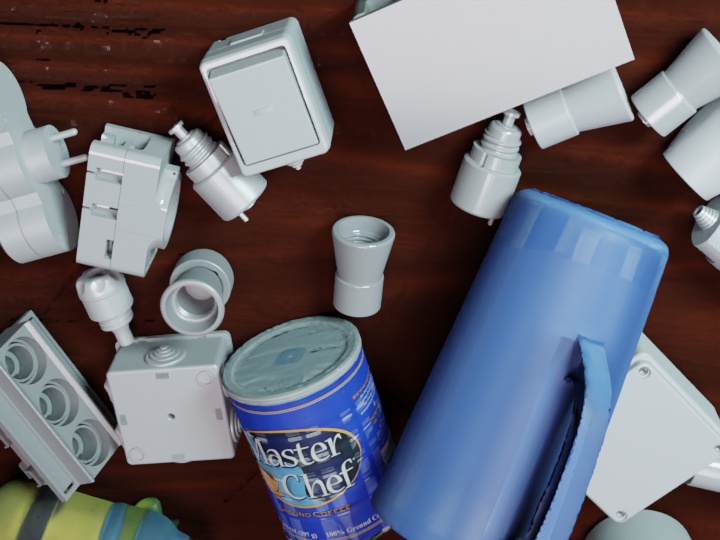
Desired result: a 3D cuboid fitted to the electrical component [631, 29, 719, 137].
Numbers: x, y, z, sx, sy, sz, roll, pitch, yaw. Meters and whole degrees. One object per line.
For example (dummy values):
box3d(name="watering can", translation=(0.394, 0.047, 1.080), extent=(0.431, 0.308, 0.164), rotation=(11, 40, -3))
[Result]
box3d(name="electrical component", translation=(0.209, -0.117, 0.693), extent=(0.044, 0.044, 0.065), rotation=(42, 115, -17))

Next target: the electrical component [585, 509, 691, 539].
box3d(name="electrical component", translation=(0.224, 0.242, 0.857), extent=(0.099, 0.064, 0.099), rotation=(1, 116, 2))

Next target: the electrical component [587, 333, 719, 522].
box3d(name="electrical component", translation=(0.197, 0.115, 0.800), extent=(0.109, 0.056, 0.109), rotation=(-40, 108, 19))

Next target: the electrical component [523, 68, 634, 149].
box3d(name="electrical component", translation=(0.140, -0.106, 0.702), extent=(0.065, 0.044, 0.044), rotation=(-21, 114, 18))

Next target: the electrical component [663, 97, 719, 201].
box3d(name="electrical component", translation=(0.256, -0.076, 0.709), extent=(0.079, 0.043, 0.077), rotation=(40, 111, -16))

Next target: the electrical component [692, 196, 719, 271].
box3d(name="electrical component", translation=(0.261, -0.017, 0.739), extent=(0.081, 0.043, 0.043), rotation=(37, 112, -14))

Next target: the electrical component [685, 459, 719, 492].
box3d(name="electrical component", translation=(0.283, 0.154, 0.825), extent=(0.065, 0.044, 0.044), rotation=(13, 116, 2))

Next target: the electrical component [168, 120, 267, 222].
box3d(name="electrical component", translation=(-0.099, -0.069, 0.730), extent=(0.040, 0.040, 0.078), rotation=(-37, 109, 18))

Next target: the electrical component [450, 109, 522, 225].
box3d(name="electrical component", translation=(0.089, -0.071, 0.721), extent=(0.040, 0.040, 0.078), rotation=(15, 116, -5))

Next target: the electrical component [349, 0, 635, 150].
box3d(name="electrical component", translation=(0.080, -0.150, 0.670), extent=(0.150, 0.061, 0.089), rotation=(-21, 114, 12))

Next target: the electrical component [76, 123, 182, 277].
box3d(name="electrical component", translation=(-0.156, -0.047, 0.738), extent=(0.056, 0.050, 0.089), rotation=(13, 116, -3))

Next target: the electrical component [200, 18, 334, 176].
box3d(name="electrical component", translation=(-0.057, -0.105, 0.699), extent=(0.062, 0.061, 0.096), rotation=(-16, 115, 10))

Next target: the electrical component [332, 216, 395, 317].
box3d(name="electrical component", translation=(0.000, 0.000, 0.761), extent=(0.044, 0.044, 0.065), rotation=(5, 121, 0))

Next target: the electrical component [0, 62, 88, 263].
box3d(name="electrical component", translation=(-0.221, -0.075, 0.726), extent=(0.074, 0.052, 0.138), rotation=(-14, 115, 9))

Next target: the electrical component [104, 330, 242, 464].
box3d(name="electrical component", translation=(-0.138, 0.098, 0.810), extent=(0.100, 0.048, 0.099), rotation=(-4, 116, 5))

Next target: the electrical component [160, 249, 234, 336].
box3d(name="electrical component", translation=(-0.115, 0.015, 0.764), extent=(0.045, 0.055, 0.045), rotation=(1, 116, 2))

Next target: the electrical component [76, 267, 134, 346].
box3d(name="electrical component", translation=(-0.182, 0.028, 0.786), extent=(0.035, 0.035, 0.061), rotation=(-13, 118, 9))

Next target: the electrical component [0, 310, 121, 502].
box3d(name="electrical component", translation=(-0.244, 0.104, 0.808), extent=(0.063, 0.078, 0.121), rotation=(-16, 117, 35))
